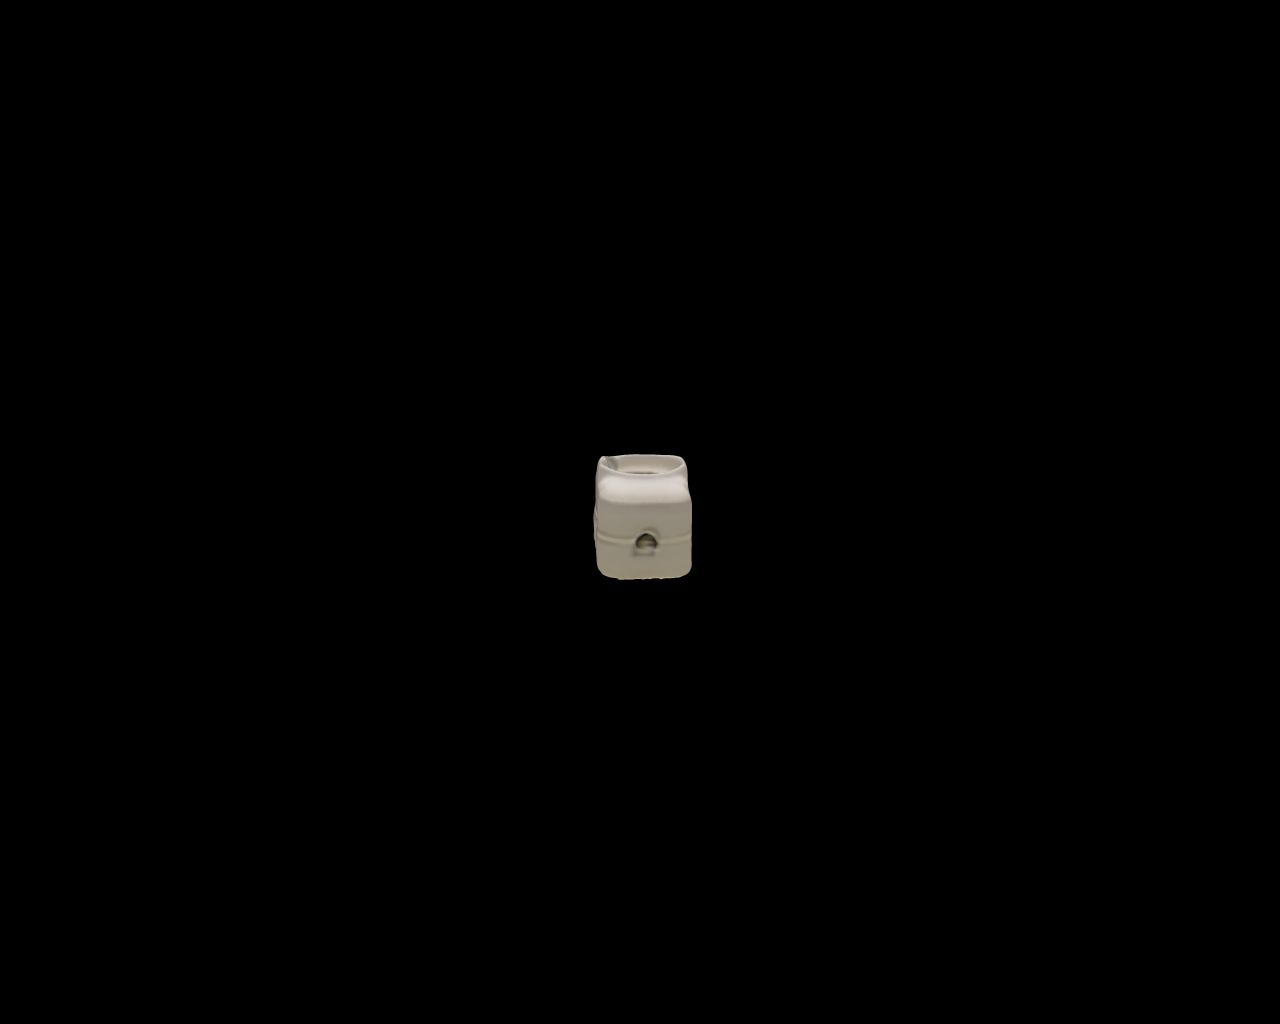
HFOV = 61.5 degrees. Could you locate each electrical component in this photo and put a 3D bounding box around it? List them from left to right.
[{"bbox_3d":[0.001,-0.003,0.650,0.054,0.059,0.095,-1,16,-3],"label":"electrical component"}]
